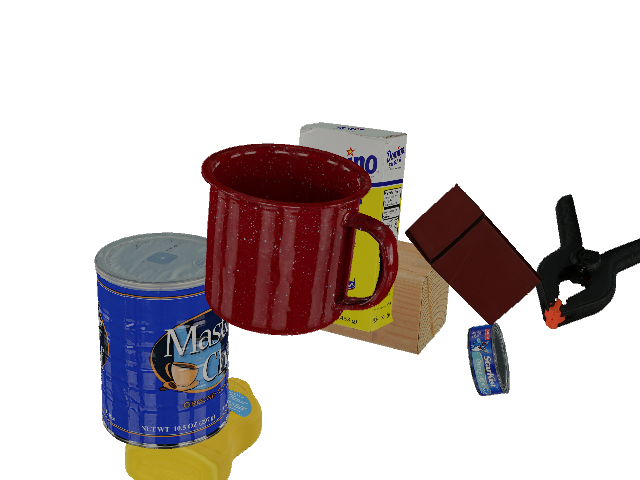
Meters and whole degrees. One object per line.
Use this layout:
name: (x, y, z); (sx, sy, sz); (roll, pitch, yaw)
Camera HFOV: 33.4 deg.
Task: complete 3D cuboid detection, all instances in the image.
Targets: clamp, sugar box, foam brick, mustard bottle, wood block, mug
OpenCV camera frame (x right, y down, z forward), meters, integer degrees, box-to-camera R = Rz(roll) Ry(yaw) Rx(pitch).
clamp: (0.265, 0.019, 1.096); (0.120, 0.039, 0.171); (28, 51, 32)
sugar box: (0.023, -0.014, 0.963); (0.093, 0.176, 0.048); (10, 16, 32)
foam brick: (0.108, 0.011, 0.751); (0.078, 0.051, 0.053); (44, 7, -31)
mustard bottle: (-0.111, 0.184, 1.060); (0.096, 0.058, 0.191); (8, 18, 15)
wood block: (0.029, 0.046, 1.175); (0.206, 0.091, 0.090); (13, 26, 23)
mug: (-0.011, 0.003, 0.589); (0.117, 0.081, 0.093); (16, 26, 22)

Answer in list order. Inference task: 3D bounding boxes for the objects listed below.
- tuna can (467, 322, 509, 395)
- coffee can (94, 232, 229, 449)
tuna can: (0.203, 0.144, 1.286); (0.034, 0.086, 0.086); (-10, -3, 17)
coffee can: (-0.123, 0.077, 0.839); (0.103, 0.140, 0.103); (2, 21, -1)
